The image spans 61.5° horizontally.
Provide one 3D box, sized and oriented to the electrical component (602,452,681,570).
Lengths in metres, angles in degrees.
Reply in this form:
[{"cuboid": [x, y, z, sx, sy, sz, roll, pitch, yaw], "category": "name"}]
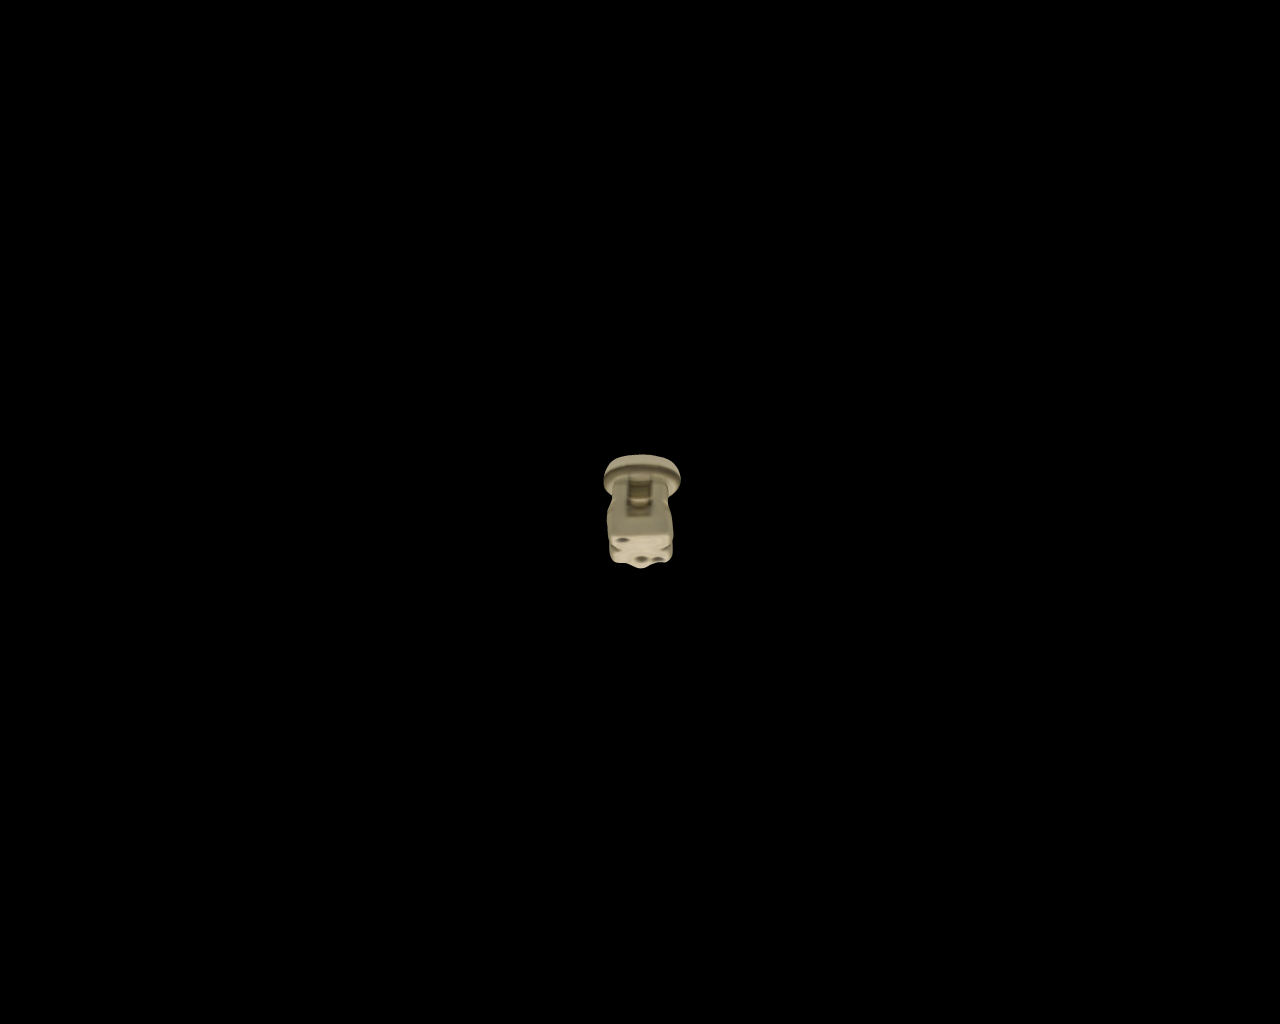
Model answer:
[{"cuboid": [0.001, -0.003, 0.650, 0.048, 0.055, 0.066, 0, -25, 0], "category": "electrical component"}]
